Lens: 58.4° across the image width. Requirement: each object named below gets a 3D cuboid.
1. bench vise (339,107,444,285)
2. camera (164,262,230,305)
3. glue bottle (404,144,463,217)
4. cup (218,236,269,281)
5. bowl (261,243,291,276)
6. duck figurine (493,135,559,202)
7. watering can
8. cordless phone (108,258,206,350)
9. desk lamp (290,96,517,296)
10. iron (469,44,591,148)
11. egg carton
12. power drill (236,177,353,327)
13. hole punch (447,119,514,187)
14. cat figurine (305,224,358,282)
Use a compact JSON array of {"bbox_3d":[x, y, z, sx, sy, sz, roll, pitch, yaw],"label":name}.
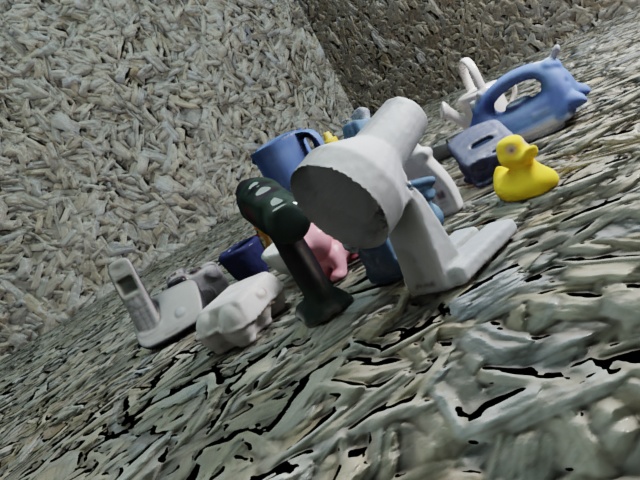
[{"bbox_3d":[0.085,-0.067,0.763,0.121,0.220,0.208,-25,12,22],"label":"bench vise"},{"bbox_3d":[-0.276,0.100,1.248,0.143,0.101,0.136,-30,11,-7],"label":"camera"},{"bbox_3d":[0.160,-0.114,0.918,0.078,0.173,0.037,-21,14,37],"label":"glue bottle"},{"bbox_3d":[-0.141,0.050,1.149,0.091,0.095,0.117,-28,11,6],"label":"cup"},{"bbox_3d":[-0.017,0.017,1.031,0.167,0.075,0.167,-28,11,6],"label":"bowl"},{"bbox_3d":[0.278,-0.107,0.812,0.077,0.086,0.104,-32,11,-15],"label":"duck figurine"},{"bbox_3d":[0.361,-0.323,1.315,0.173,0.194,0.100,-32,11,-15],"label":"watering can"},{"bbox_3d":[-0.314,0.103,1.101,0.147,0.185,0.094,-29,11,2],"label":"cordless phone"},{"bbox_3d":[0.092,-0.043,0.650,0.204,0.214,0.117,-36,13,-34],"label":"desk lamp"},{"bbox_3d":[0.384,-0.266,1.130,0.257,0.141,0.119,-21,13,35],"label":"iron"},{"bbox_3d":[-0.119,0.109,0.879,0.107,0.069,0.150,-23,12,31],"label":"egg carton"},{"bbox_3d":[-0.044,0.007,0.785,0.076,0.208,0.229,-31,11,-12],"label":"power drill"},{"bbox_3d":[0.288,-0.153,0.991,0.108,0.091,0.101,-28,11,5],"label":"hole punch"},{"bbox_3d":[0.008,0.003,0.914,0.128,0.118,0.067,-36,13,-32],"label":"cat figurine"}]
